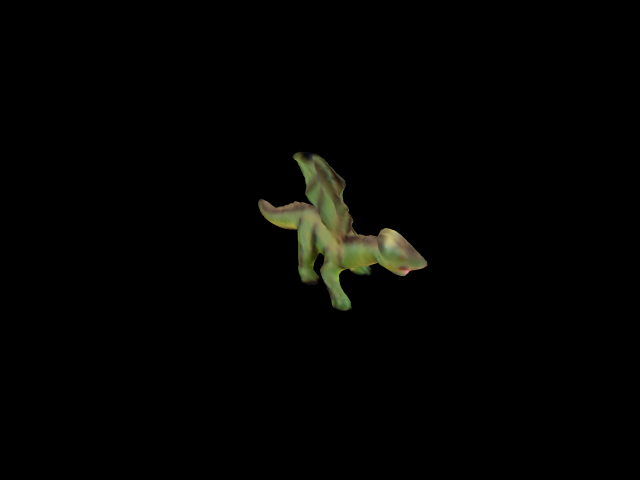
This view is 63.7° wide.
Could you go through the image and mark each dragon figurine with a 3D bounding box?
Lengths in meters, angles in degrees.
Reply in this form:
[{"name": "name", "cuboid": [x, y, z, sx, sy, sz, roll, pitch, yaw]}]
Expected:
[{"name": "dragon figurine", "cuboid": [0.003, -0.043, 0.850, 0.124, 0.237, 0.415, -31, 50, -30]}]
